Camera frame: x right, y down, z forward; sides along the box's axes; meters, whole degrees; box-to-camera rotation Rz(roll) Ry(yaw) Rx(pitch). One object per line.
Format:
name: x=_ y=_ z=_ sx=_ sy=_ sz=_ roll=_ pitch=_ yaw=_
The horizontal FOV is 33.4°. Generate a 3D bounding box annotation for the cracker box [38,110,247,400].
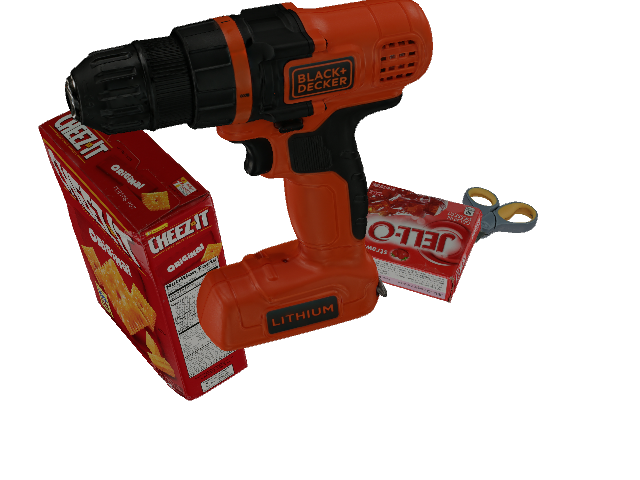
cracker box: x=-0.146 y=0.010 z=0.886 sx=0.072 sy=0.214 sz=0.164 roll=-32 pitch=51 yaw=-22

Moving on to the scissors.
scissors: x=0.167 y=-0.023 z=1.179 sx=0.096 sy=0.016 sz=0.201 roll=35 pitch=32 yaw=33

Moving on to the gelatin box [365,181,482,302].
gelatin box: x=0.066 y=-0.001 z=0.787 sx=0.089 sy=0.073 sz=0.030 roll=16 pitch=-39 yaw=15

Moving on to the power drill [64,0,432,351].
power drill: x=-0.032 y=-0.031 z=0.560 sx=0.184 sy=0.188 sz=0.057 roll=-12 pitch=40 yaw=-16
